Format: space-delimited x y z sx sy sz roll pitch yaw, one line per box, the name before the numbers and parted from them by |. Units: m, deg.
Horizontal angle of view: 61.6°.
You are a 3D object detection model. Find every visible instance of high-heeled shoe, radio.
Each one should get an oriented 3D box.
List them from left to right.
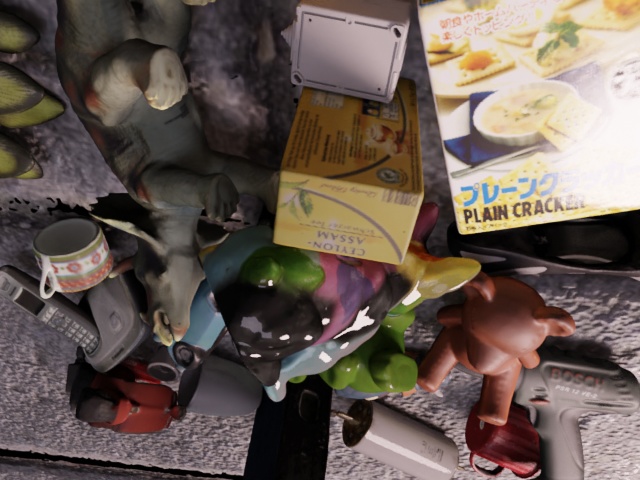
radio | -0.043 0.269 0.699 0.073 0.230 0.131 23 127 -14
high-heeled shoe | 0.243 -0.011 0.482 0.145 0.086 0.249 26 148 -34

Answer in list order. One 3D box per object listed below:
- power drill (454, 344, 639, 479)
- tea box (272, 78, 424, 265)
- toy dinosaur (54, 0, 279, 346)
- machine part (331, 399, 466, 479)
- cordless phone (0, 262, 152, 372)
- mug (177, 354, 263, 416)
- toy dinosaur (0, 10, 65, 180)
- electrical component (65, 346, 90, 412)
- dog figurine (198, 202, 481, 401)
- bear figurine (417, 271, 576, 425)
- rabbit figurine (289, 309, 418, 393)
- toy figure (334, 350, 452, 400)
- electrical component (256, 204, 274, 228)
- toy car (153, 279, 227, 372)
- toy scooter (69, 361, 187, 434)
power drill | 0.265 0.228 0.667 0.232 0.086 0.207 2 88 4
tea box | 0.025 -0.067 0.420 0.098 0.170 0.068 10 132 1
toy dinosaur | -0.151 -0.107 0.450 0.192 0.131 0.404 4 123 30
machine part | 0.121 0.302 0.805 0.243 0.079 0.079 30 129 -17
cordless phone | -0.293 0.067 0.652 0.184 0.089 0.146 36 128 -17
mug | -0.143 0.218 0.768 0.107 0.081 0.109 22 127 -24
toy dinosaur | -0.338 -0.129 0.469 0.198 0.105 0.471 24 126 -20
electrical component | -0.347 0.203 0.794 0.021 0.094 0.063 -2 169 10
dog figurine | 0.027 0.030 0.456 0.219 0.108 0.191 -27 150 -9
bear figurine | 0.172 0.112 0.551 0.120 0.132 0.195 25 171 13
rabbit figurine | 0.005 0.109 0.623 0.170 0.121 0.159 18 156 -28
toy figure | 0.093 0.175 0.708 0.155 0.058 0.064 -7 135 9
electrical component | -0.001 -0.002 0.560 0.115 0.058 0.134 -8 131 13
toy car | -0.140 0.065 0.614 0.103 0.109 0.161 34 121 2
toy scooter | -0.254 0.210 0.712 0.135 0.075 0.184 16 171 -27
